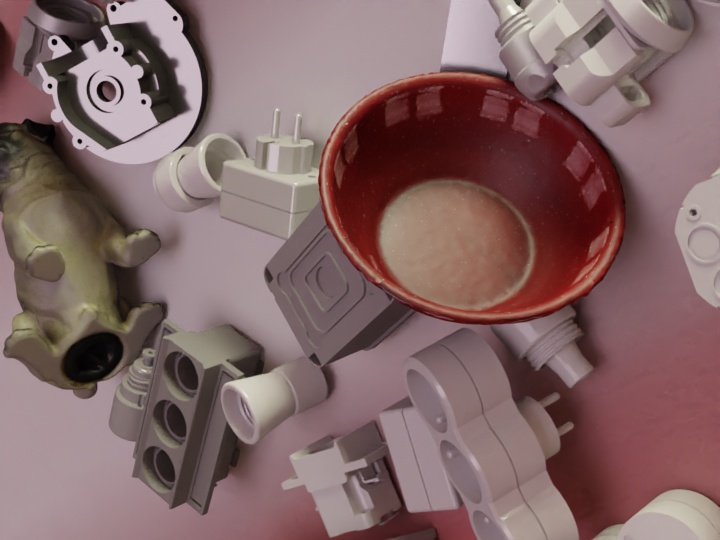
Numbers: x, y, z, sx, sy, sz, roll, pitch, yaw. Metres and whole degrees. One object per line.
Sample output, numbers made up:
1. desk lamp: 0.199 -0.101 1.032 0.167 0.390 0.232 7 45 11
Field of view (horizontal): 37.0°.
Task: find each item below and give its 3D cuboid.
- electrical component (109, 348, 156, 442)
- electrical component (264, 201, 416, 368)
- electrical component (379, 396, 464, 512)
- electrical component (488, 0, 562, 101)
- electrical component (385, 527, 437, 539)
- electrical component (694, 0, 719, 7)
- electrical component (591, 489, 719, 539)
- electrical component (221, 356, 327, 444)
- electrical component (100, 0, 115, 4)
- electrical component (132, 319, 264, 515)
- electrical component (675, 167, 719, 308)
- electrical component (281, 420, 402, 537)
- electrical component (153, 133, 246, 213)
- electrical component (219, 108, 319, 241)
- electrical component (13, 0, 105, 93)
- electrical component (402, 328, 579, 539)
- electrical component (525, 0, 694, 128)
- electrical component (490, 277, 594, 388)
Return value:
1. electrical component: -0.171 0.097 0.839 0.040 0.040 0.078 32 118 29
2. electrical component: 0.000 0.000 0.655 0.078 0.057 0.113 60 141 13
3. electrical component: 0.062 0.105 0.651 0.077 0.047 0.065 -15 94 38
4. electrical component: 0.090 -0.124 0.582 0.035 0.035 0.061 -38 76 38
5. electrical component: -0.025 0.222 0.712 0.150 0.089 0.061 -26 72 39
6. electrical component: 0.169 -0.163 0.499 0.080 0.051 0.080 10 106 37
7. electrical component: 0.135 0.177 0.589 0.138 0.074 0.052 -47 71 36
8. electrical component: -0.055 0.085 0.726 0.044 0.065 0.044 32 133 42
9. electrical component: -0.195 -0.250 0.742 0.108 0.056 0.108 -133 50 -56
10. electrical component: -0.117 0.104 0.783 0.079 0.063 0.121 32 118 29
11. electrical component: 0.195 -0.018 0.512 0.080 0.051 0.080 10 106 37
12. electrical component: -0.007 0.141 0.717 0.081 0.042 0.063 -25 88 40
13. electrical component: -0.112 -0.066 0.751 0.055 0.045 0.045 -16 90 40
14. electrical component: -0.050 -0.066 0.700 0.066 0.047 0.076 19 112 34
15. electrical component: -0.224 -0.171 0.811 0.078 0.058 0.057 39 125 26
16. electrical component: 0.086 0.094 0.599 0.138 0.074 0.052 64 161 -3
17. electrical component: 0.128 -0.120 0.539 0.057 0.058 0.078 -42 74 40
18. electrical component: 0.104 0.037 0.603 0.062 0.043 0.043 51 126 15
